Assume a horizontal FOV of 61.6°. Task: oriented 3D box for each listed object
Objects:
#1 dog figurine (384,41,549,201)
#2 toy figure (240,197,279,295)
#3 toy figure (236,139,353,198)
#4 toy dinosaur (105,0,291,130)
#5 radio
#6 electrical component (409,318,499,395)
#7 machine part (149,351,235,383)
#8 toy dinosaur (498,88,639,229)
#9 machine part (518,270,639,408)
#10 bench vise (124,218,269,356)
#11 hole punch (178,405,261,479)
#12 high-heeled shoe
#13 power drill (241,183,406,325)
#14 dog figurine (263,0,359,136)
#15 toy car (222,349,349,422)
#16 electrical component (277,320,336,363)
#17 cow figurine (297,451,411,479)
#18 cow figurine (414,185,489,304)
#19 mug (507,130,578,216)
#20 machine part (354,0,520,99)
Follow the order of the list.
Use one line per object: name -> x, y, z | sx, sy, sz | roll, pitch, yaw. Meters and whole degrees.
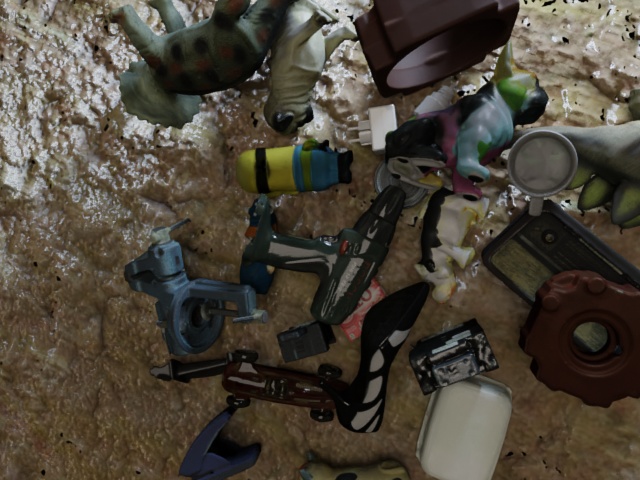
dog figurine -> 0.208, -0.174, 0.757 | 0.192, 0.108, 0.219 | 19, 74, 19
toy figure -> -0.098, 0.009, 0.865 | 0.064, 0.058, 0.154 | 7, 87, 5
toy figure -> -0.042, -0.112, 0.834 | 0.180, 0.089, 0.082 | 1, 79, 14
toy dinosaur -> -0.161, -0.283, 0.792 | 0.405, 0.131, 0.192 | -9, 119, 24
radio -> 0.357, 0.054, 0.761 | 0.230, 0.073, 0.131 | 41, 103, 7
electrical component -> 0.188, 0.167, 0.770 | 0.115, 0.134, 0.058 | -26, 88, 12
machine part -> -0.203, 0.213, 0.886 | 0.139, 0.084, 0.039 | -8, 62, -1
toy dinosaur -> 0.449, -0.110, 0.730 | 0.472, 0.105, 0.198 | 18, 99, 22
machine part -> 0.355, 0.129, 0.702 | 0.180, 0.056, 0.179 | 1, 96, 14
bench vise -> -0.187, 0.085, 0.842 | 0.241, 0.129, 0.223 | 3, 99, 29
hole punch -> -0.166, 0.326, 0.849 | 0.116, 0.142, 0.092 | -26, 87, -3
high-heeled shoe -> 0.108, 0.186, 0.808 | 0.249, 0.086, 0.145 | -45, 115, 7
power drill -> -0.002, -0.002, 0.800 | 0.207, 0.086, 0.232 | 18, 96, -9
dog figurine -> -0.053, -0.280, 0.839 | 0.190, 0.121, 0.172 | -53, 47, 25
toy car -> -0.055, 0.231, 0.848 | 0.202, 0.053, 0.089 | 12, 90, -1
electrical component -> -0.024, 0.154, 0.820 | 0.075, 0.119, 0.047 | -18, 87, 9
cow figurine -> 0.046, 0.387, 0.828 | 0.195, 0.085, 0.127 | -17, 94, 14
cow figurine -> 0.182, 0.006, 0.802 | 0.098, 0.068, 0.167 | 21, 91, 16
mug -> 0.294, -0.088, 0.705 | 0.081, 0.107, 0.109 | 2, 101, 26
machine part -> 0.156, -0.286, 0.735 | 0.201, 0.201, 0.087 | -23, 84, 11
